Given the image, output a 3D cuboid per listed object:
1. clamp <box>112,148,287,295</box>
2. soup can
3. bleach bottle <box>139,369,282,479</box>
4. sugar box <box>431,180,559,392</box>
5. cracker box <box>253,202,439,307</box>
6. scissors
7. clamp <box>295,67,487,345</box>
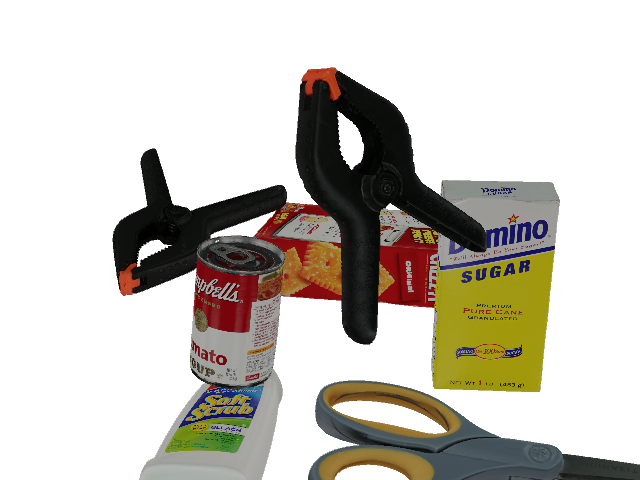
[{"bbox_3d":[-0.151,-0.021,1.060,0.165,0.036,0.209,20,41,19],"label":"clamp"},{"bbox_3d":[-0.066,0.055,0.832,0.068,0.102,0.068,6,23,-3],"label":"soup can"},{"bbox_3d":[-0.095,0.176,1.027,0.102,0.068,0.250,0,21,5],"label":"bleach bottle"},{"bbox_3d":[0.141,0.039,0.881,0.093,0.176,0.048,1,26,3],"label":"sugar box"},{"bbox_3d":[0.045,0.015,1.149,0.214,0.072,0.164,5,15,8],"label":"cracker box"},{"bbox_3d":[0.082,0.107,0.465,0.202,0.016,0.096,15,32,23],"label":"scissors"},{"bbox_3d":[0.028,-0.023,0.664,0.120,0.171,0.039,-47,23,-26],"label":"clamp"}]
